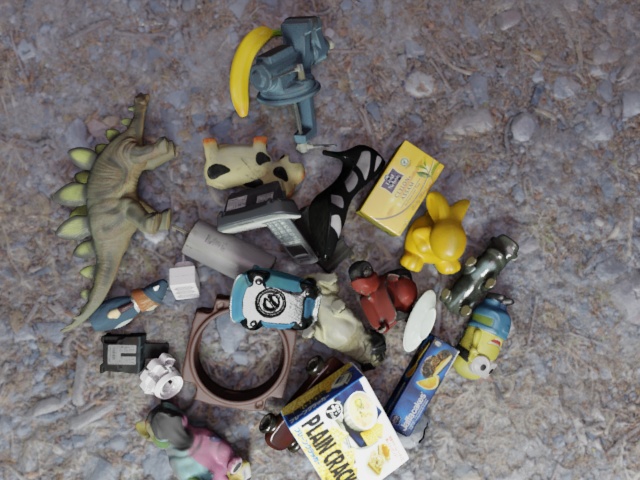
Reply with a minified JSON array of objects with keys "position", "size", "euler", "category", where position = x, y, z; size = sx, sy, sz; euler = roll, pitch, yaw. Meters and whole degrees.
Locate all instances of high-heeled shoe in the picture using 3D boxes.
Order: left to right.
[{"position":[0.061,-0.072,1.042],"size":[0.145,0.086,0.248],"euler":[10,75,-27],"category":"high-heeled shoe"}]

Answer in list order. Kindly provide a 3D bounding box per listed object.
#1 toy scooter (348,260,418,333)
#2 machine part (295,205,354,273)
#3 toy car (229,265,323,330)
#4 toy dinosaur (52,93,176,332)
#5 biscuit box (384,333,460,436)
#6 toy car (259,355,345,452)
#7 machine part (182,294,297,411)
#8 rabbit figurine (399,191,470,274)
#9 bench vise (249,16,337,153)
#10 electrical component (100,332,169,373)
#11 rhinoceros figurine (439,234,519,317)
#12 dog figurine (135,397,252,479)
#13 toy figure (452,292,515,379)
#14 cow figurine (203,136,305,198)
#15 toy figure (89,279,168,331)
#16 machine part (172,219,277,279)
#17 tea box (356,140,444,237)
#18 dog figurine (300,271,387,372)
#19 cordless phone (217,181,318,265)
[{"position":[0.129,0.116,1.018],"size":[0.075,0.183,0.135],"euler":[-35,56,33],"category":"toy scooter"},{"position":[-0.002,-0.003,1.073],"size":[0.084,0.039,0.139],"euler":[-39,95,0],"category":"machine part"},{"position":[-0.081,0.098,0.962],"size":[0.162,0.103,0.109],"euler":[6,105,-11],"category":"toy car"},{"position":[-0.384,-0.059,1.006],"size":[0.199,0.105,0.471],"euler":[5,80,2],"category":"toy dinosaur"},{"position":[0.198,0.288,1.078],"size":[0.059,0.063,0.202],"euler":[31,86,-3],"category":"biscuit box"},{"position":[-0.028,0.301,1.002],"size":[0.089,0.053,0.202],"euler":[40,84,-20],"category":"toy car"},{"position":[-0.153,0.214,1.031],"size":[0.201,0.087,0.201],"euler":[12,88,-7],"category":"machine part"},{"position":[0.239,-0.006,1.031],"size":[0.122,0.173,0.162],"euler":[16,92,-2],"category":"rabbit figurine"},{"position":[-0.040,-0.288,1.021],"size":[0.129,0.224,0.240],"euler":[6,127,24],"category":"bench vise"},{"position":[-0.355,0.217,1.030],"size":[0.119,0.048,0.074],"euler":[5,90,-4],"category":"electrical component"},{"position":[0.322,0.073,1.072],"size":[0.073,0.112,0.190],"euler":[41,99,23],"category":"rhinoceros figurine"},{"position":[-0.244,0.393,1.014],"size":[0.219,0.191,0.108],"euler":[34,66,24],"category":"dog figurine"},{"position":[0.331,0.194,1.085],"size":[0.082,0.089,0.180],"euler":[24,79,-10],"category":"toy figure"},{"position":[-0.125,-0.131,1.039],"size":[0.195,0.085,0.127],"euler":[-1,85,-8],"category":"cow figurine"},{"position":[-0.358,0.122,1.023],"size":[0.154,0.064,0.057],"euler":[-24,128,-10],"category":"toy figure"},{"position":[-0.174,0.029,1.033],"size":[0.243,0.079,0.079],"euler":[28,87,-5],"category":"machine part"},{"position":[0.158,-0.101,1.074],"size":[0.098,0.068,0.169],"euler":[32,87,-4],"category":"tea box"},{"position":[0.040,0.159,1.060],"size":[0.121,0.172,0.190],"euler":[-34,131,16],"category":"dog figurine"},{"position":[-0.093,-0.011,1.020],"size":[0.147,0.089,0.184],"euler":[-13,133,22],"category":"cordless phone"}]
